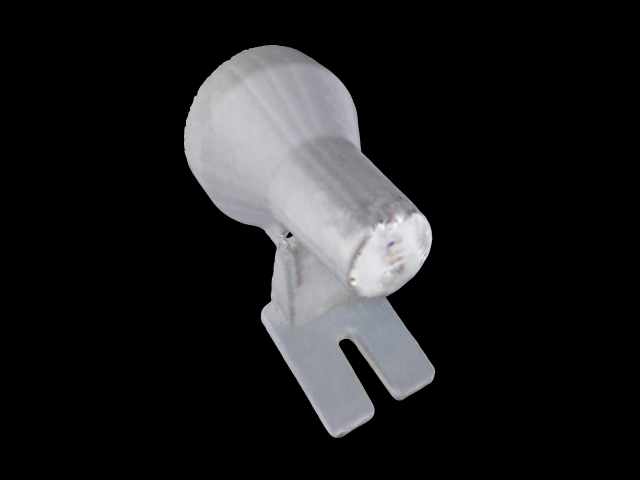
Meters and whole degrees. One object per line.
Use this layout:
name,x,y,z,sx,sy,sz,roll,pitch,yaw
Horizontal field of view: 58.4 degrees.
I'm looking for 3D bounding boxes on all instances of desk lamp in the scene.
desk lamp,0.004,0.001,0.400,0.118,0.214,0.203,-28,62,-16
